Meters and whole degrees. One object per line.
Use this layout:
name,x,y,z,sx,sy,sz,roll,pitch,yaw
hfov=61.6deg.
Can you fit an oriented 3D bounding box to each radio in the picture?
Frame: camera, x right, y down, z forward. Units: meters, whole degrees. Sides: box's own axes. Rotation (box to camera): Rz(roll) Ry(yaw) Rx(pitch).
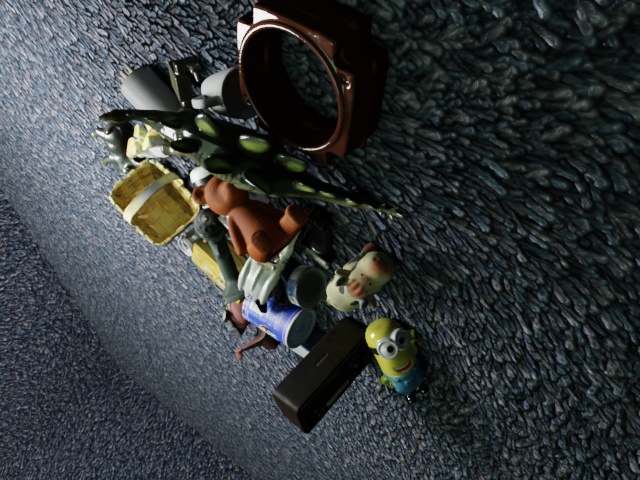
radio,0.012,0.278,1.106,0.073,0.229,0.131,31,149,31

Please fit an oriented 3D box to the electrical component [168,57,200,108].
electrical component,-0.241,-0.283,0.972,0.102,0.045,0.078,89,158,-44

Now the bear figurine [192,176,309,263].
bear figurine,-0.131,-0.058,0.959,0.196,0.120,0.132,52,155,6

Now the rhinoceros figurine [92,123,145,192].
rhinoceros figurine,-0.477,-0.206,1.315,0.112,0.073,0.190,14,135,27

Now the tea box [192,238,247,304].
tea box,-0.229,0.065,1.310,0.170,0.068,0.098,44,148,8

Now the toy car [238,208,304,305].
toy car,-0.097,0.033,1.046,0.074,0.056,0.201,30,106,12

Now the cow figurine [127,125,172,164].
cow figurine,-0.353,-0.206,1.157,0.167,0.098,0.068,-3,79,53

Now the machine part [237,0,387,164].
machine part,-0.017,-0.219,0.732,0.201,0.087,0.201,33,147,21

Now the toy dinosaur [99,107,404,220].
toy dinosaur,-0.101,-0.118,0.829,0.471,0.105,0.199,15,-170,-13

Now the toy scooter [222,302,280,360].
toy scooter,-0.190,0.227,1.380,0.184,0.135,0.075,52,149,-5

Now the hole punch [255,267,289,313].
hole punch,-0.100,0.083,1.155,0.142,0.092,0.116,69,-173,-62

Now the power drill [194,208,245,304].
power drill,-0.213,0.031,1.154,0.207,0.086,0.232,64,171,-9

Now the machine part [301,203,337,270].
machine part,-0.002,-0.003,0.998,0.084,0.039,0.138,40,151,27

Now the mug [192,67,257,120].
mug,-0.157,-0.233,0.871,0.107,0.109,0.080,20,136,53

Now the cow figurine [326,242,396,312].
cow figurine,0.065,0.070,0.912,0.085,0.127,0.195,43,151,1

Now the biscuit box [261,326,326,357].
biscuit box,-0.075,0.216,1.298,0.203,0.063,0.059,27,144,30

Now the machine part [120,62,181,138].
machine part,-0.302,-0.250,1.045,0.243,0.079,0.079,47,148,2

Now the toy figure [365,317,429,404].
toy figure,0.146,0.231,1.037,0.089,0.082,0.180,4,131,45
